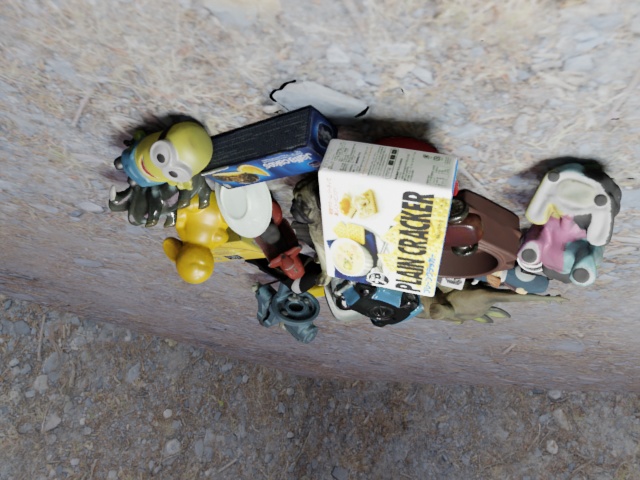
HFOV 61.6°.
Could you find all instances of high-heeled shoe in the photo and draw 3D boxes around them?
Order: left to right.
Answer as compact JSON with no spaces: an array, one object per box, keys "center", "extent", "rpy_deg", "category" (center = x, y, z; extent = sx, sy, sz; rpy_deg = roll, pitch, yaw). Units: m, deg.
[{"center":[-0.089,0.035,1.099],"extent":[0.145,0.086,0.249],"rpy_deg":[41,162,-18],"category":"high-heeled shoe"}]

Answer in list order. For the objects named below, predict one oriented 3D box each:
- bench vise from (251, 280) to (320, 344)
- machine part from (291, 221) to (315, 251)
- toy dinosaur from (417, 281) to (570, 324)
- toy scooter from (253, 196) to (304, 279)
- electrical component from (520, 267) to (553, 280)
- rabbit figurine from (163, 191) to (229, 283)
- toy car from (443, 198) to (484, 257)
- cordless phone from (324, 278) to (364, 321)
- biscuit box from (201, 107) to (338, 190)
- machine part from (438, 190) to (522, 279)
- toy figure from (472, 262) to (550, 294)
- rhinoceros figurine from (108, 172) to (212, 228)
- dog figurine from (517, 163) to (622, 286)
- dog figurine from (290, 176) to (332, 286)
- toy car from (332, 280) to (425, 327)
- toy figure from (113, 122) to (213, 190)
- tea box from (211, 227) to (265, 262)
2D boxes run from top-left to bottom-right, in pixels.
[{"center":[-0.080,0.132,1.318],"extent":[0.129,0.224,0.240],"rpy_deg":[-14,135,-32],"category":"bench vise"},{"center":[-0.002,-0.003,1.071],"extent":[0.084,0.039,0.138],"rpy_deg":[-3,155,16],"category":"machine part"},{"center":[0.325,0.139,1.232],"extent":[0.198,0.105,0.472],"rpy_deg":[10,170,-26],"category":"toy dinosaur"},{"center":[-0.080,-0.006,0.903],"extent":[0.075,0.183,0.135],"rpy_deg":[-32,-169,0],"category":"toy scooter"},{"center":[0.406,0.034,0.988],"extent":[0.119,0.048,0.075],"rpy_deg":[16,157,-24],"category":"electrical component"},{"center":[-0.227,-0.002,0.976],"extent":[0.122,0.173,0.162],"rpy_deg":[19,153,-35],"category":"rabbit figurine"},{"center":[0.137,-0.017,0.790],"extent":[0.202,0.053,0.089],"rpy_deg":[-2,141,30],"category":"toy car"},{"center":[0.076,0.064,1.093],"extent":[0.147,0.089,0.184],"rpy_deg":[-16,123,-15],"category":"cordless phone"},{"center":[-0.073,-0.122,0.746],"extent":[0.203,0.063,0.059],"rpy_deg":[-7,156,37],"category":"biscuit box"},{"center":[0.219,0.000,0.920],"extent":[0.201,0.087,0.201],"rpy_deg":[22,156,-29],"category":"machine part"},{"center":[0.372,0.067,1.070],"extent":[0.155,0.064,0.057],"rpy_deg":[11,124,5],"category":"toy figure"},{"center":[-0.271,-0.076,0.891],"extent":[0.190,0.112,0.073],"rpy_deg":[-17,178,25],"category":"rhinoceros figurine"},{"center":[0.371,-0.020,0.788],"extent":[0.109,0.191,0.219],"rpy_deg":[18,-164,28],"category":"dog figurine"},{"center":[0.021,-0.043,0.910],"extent":[0.121,0.172,0.190],"rpy_deg":[-17,118,6],"category":"dog figurine"},{"center":[0.104,0.086,0.974],"extent":[0.161,0.103,0.109],"rpy_deg":[23,140,-22],"category":"toy car"},{"center":[-0.232,-0.124,0.785],"extent":[0.180,0.089,0.082],"rpy_deg":[-2,154,47],"category":"toy figure"},{"center":[-0.188,-0.003,1.101],"extent":[0.170,0.068,0.098],"rpy_deg":[-8,155,35],"category":"tea box"}]
